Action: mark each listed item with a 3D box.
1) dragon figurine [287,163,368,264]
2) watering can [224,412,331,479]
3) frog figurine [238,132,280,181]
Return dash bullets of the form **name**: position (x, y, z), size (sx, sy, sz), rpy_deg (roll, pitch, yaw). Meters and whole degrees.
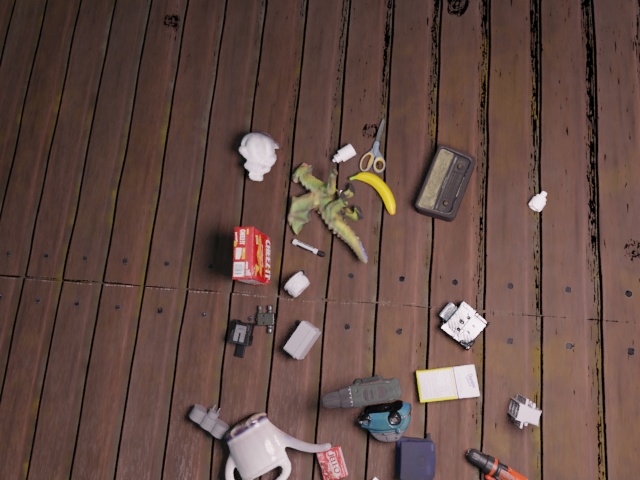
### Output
- **dragon figurine**: position (0.005, -0.087, 1.738), size (0.241, 0.121, 0.416), rpy_deg (-21, 72, 24)
- **watering can**: position (-0.154, 0.635, 1.585), size (0.347, 0.103, 0.227), rpy_deg (-32, 73, 4)
- **frog figurine**: position (-0.223, -0.294, 1.806), size (0.137, 0.121, 0.162), rpy_deg (22, 71, -4)
